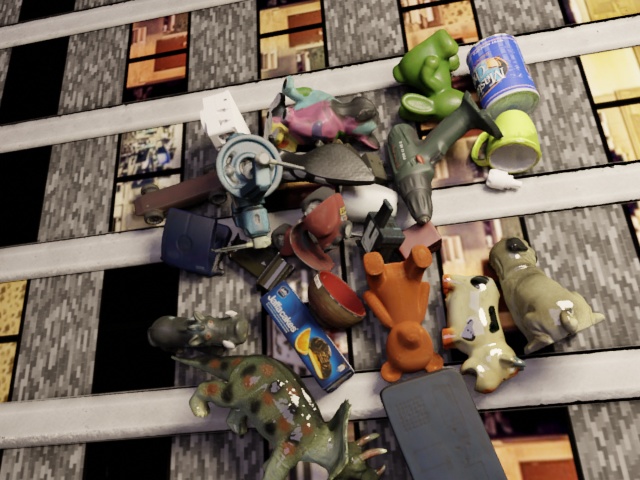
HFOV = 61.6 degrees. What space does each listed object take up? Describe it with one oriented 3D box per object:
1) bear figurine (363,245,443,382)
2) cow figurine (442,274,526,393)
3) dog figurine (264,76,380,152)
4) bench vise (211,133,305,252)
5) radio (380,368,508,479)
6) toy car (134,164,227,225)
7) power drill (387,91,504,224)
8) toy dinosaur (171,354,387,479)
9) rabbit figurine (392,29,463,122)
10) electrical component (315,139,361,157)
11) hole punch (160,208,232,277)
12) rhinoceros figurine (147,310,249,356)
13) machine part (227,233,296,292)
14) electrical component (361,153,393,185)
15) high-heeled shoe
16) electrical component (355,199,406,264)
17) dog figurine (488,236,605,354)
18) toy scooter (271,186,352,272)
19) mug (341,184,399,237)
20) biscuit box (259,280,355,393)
[{"bbox_3d":[0.138,0.125,0.893,0.120,0.131,0.196,-6,60,-1],"label":"bear figurine"},{"bbox_3d":[0.264,0.152,0.882,0.127,0.085,0.195,-4,66,17],"label":"cow figurine"},{"bbox_3d":[0.013,-0.230,1.084,0.219,0.191,0.108,11,63,-21],"label":"dog figurine"},{"bbox_3d":[-0.119,-0.093,0.949,0.129,0.241,0.223,1,85,-17],"label":"bench vise"},{"bbox_3d":[0.191,0.314,0.814,0.131,0.073,0.229,-22,77,1],"label":"radio"},{"bbox_3d":[-0.281,-0.091,1.107,0.202,0.053,0.089,-20,61,-1],"label":"toy car"},{"bbox_3d":[0.224,-0.158,0.978,0.207,0.086,0.232,-40,42,23],"label":"power drill"},{"bbox_3d":[-0.074,0.265,0.861,0.405,0.131,0.192,42,90,19],"label":"toy dinosaur"},{"bbox_3d":[0.228,-0.298,1.059,0.159,0.121,0.170,-29,80,3],"label":"rabbit figurine"},{"bbox_3d":[0.044,-0.155,1.047,0.078,0.102,0.045,-3,58,34],"label":"electrical component"},{"bbox_3d":[-0.247,0.003,1.044,0.142,0.092,0.115,14,75,13],"label":"hole punch"},{"bbox_3d":[-0.213,0.161,0.958,0.190,0.112,0.073,-3,65,19],"label":"rhinoceros figurine"},{"bbox_3d":[-0.121,0.044,1.027,0.139,0.039,0.084,34,83,21],"label":"machine part"},{"bbox_3d":[0.102,-0.138,1.032,0.021,0.094,0.063,-38,60,36],"label":"electrical component"},{"bbox_3d":[-0.009,-0.121,1.016,0.249,0.145,0.086,27,67,19],"label":"high-heeled shoe"},{"bbox_3d":[0.111,-0.017,0.939,0.048,0.119,0.075,2,37,-28],"label":"electrical component"},{"bbox_3d":[0.338,0.070,0.855,0.121,0.172,0.190,-21,72,-9],"label":"dog figurine"},{"bbox_3d":[-0.002,-0.003,0.981,0.135,0.075,0.184,53,128,7],"label":"toy scooter"},{"bbox_3d":[0.091,-0.058,1.005,0.107,0.080,0.109,6,74,9],"label":"mug"},{"bbox_3d":[-0.025,0.167,0.944,0.063,0.059,0.203,-37,66,-5],"label":"biscuit box"}]
